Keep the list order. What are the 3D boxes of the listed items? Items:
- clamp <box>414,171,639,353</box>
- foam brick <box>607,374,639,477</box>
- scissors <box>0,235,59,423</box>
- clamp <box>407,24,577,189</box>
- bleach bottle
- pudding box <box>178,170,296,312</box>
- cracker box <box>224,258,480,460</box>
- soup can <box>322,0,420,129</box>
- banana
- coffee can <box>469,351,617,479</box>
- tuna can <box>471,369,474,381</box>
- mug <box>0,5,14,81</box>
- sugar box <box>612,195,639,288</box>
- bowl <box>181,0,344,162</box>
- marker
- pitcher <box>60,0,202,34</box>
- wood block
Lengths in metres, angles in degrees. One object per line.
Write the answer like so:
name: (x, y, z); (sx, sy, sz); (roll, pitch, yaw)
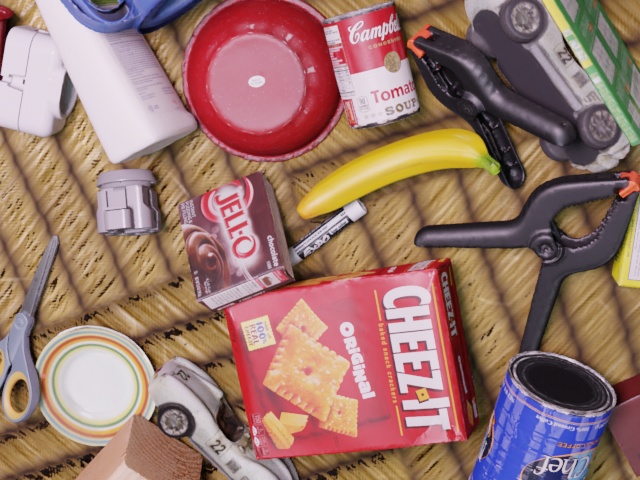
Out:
clamp: (0.199, -0.002, 0.982); (0.164, 0.036, 0.210); (40, 121, -4)
foam brick: (0.308, 0.177, 1.027); (0.053, 0.051, 0.078); (-27, 99, 14)
scissors: (-0.293, 0.102, 1.085); (0.096, 0.016, 0.202); (43, 107, 20)
clamp: (0.145, -0.119, 0.961); (0.039, 0.120, 0.171); (-38, 76, -28)
bleach bottle: (-0.207, -0.198, 0.977); (0.068, 0.102, 0.251); (-25, 94, 22)
pudding box: (-0.079, 0.001, 1.004); (0.090, 0.039, 0.113); (-22, 61, 12)
cracker box: (0.028, 0.115, 1.008); (0.214, 0.072, 0.164); (-9, 95, 20)
soup can: (0.047, -0.157, 0.962); (0.068, 0.068, 0.102); (-13, 102, 10)
banana: (0.071, -0.066, 0.983); (0.198, 0.069, 0.037); (-15, 115, 24)
coffee can: (0.207, 0.191, 1.005); (0.103, 0.102, 0.140); (15, 115, 3)
tuna can: (0.109, 0.147, 1.052); (0.086, 0.033, 0.086); (2, 105, 7)
mug: (-0.332, -0.172, 0.983); (0.093, 0.117, 0.081); (2, 112, -20)
sugar box: (0.365, 0.003, 0.977); (0.176, 0.048, 0.093); (6, 104, 2)
bowl: (-0.055, -0.147, 0.984); (0.162, 0.055, 0.162); (2, 104, 6)
marker: (-0.007, 0.001, 1.035); (0.121, 0.020, 0.020); (-37, 98, 14)
pitcher: (-0.184, -0.303, 0.918); (0.145, 0.149, 0.243); (-37, 94, 24)
wood block: (-0.219, 0.290, 1.089); (0.090, 0.091, 0.206); (37, 109, -17)
